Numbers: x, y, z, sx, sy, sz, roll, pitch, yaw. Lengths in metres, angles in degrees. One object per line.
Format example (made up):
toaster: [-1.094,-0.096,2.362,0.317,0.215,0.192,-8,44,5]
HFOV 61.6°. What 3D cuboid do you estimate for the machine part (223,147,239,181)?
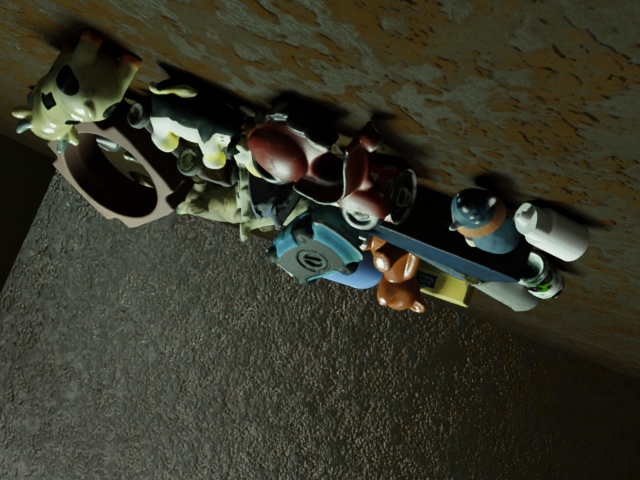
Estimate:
machine part: [-0.161,-0.136,0.842,0.139,0.039,0.084,26,138,59]

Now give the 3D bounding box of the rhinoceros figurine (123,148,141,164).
rhinoceros figurine: [-0.311,-0.170,1.014,0.112,0.073,0.190,21,175,22]

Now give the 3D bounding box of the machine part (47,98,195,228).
machine part: [-0.324,-0.127,0.890,0.201,0.087,0.201,-15,126,38]

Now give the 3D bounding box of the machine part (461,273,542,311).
machine part: [0.309,0.064,0.904,0.079,0.079,0.243,15,171,47]

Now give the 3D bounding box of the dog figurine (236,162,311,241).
dog figurine: [-0.041,-0.081,0.892,0.191,0.121,0.172,-5,156,-10]

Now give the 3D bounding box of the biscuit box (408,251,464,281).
biscuit box: [0.223,0.021,0.915,0.202,0.059,0.063,26,174,-42]

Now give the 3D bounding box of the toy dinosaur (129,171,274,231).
toy dinosaur: [-0.176,-0.081,1.138,0.471,0.105,0.199,13,178,-37]

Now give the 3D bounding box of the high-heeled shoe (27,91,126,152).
high-heeled shoe: [-0.476,-0.246,1.078,0.249,0.086,0.145,37,-146,30]

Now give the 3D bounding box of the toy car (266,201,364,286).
toy car: [-0.002,-0.002,0.803,0.109,0.103,0.162,38,143,-19]

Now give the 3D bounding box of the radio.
radio: [0.167,-0.012,0.757,0.230,0.073,0.131,23,175,2]

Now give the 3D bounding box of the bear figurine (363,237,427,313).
bear figurine: [0.125,0.065,0.998,0.132,0.195,0.120,-30,-142,-34]

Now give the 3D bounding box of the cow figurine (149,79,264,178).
cow figurine: [-0.123,-0.138,0.649,0.167,0.068,0.098,20,149,3]

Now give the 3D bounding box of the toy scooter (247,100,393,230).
toy scooter: [0.006,-0.091,0.569,0.184,0.075,0.135,33,153,5]

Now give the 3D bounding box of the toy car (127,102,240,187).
toy car: [-0.190,-0.139,0.759,0.202,0.053,0.089,40,-168,32]

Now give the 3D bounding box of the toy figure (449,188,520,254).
toy figure: [0.187,-0.023,0.618,0.058,0.064,0.154,36,-174,38]

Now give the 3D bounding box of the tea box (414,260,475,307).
tea box: [0.229,0.061,1.087,0.170,0.098,0.068,17,174,26]

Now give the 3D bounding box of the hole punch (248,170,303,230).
hole punch: [-0.065,-0.084,0.756,0.092,0.115,0.142,30,174,0]

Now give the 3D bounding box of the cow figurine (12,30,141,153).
cow figurine: [-0.309,-0.177,0.670,0.085,0.127,0.195,31,167,-40]
